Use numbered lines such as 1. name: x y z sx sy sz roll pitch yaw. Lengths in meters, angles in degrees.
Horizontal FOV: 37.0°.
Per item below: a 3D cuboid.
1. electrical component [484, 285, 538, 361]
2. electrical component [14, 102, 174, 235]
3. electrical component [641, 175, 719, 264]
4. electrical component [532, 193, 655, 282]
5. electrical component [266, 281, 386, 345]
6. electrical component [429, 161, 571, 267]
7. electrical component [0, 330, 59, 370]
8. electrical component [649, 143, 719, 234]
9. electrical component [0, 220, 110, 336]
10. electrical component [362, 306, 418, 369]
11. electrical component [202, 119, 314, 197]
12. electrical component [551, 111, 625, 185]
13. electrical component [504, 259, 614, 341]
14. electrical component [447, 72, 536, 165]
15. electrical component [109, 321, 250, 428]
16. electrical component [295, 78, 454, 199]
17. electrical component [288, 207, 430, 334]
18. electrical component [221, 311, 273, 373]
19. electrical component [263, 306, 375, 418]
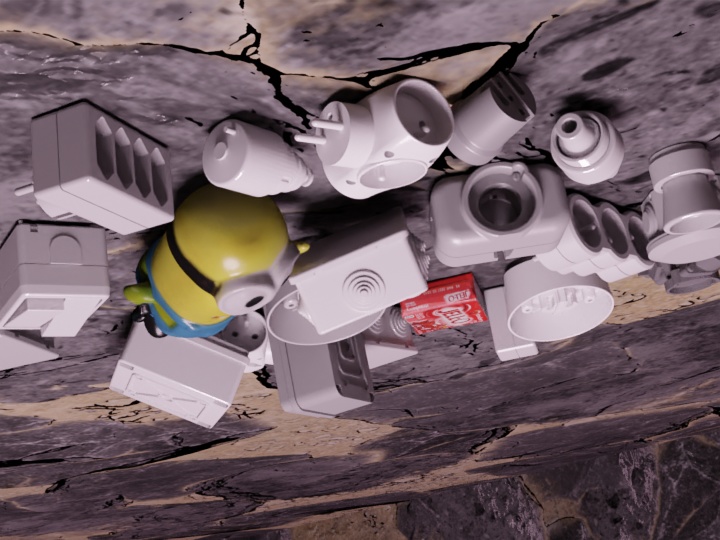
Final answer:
1. electrical component: 0.168 0.047 1.064 0.077 0.065 0.047 -12 162 10
2. electrical component: -0.162 -0.051 0.620 0.076 0.047 0.083 -14 162 20
3. electrical component: 0.269 -0.039 0.868 0.080 0.051 0.080 -8 162 -3
4. electrical component: 0.177 -0.019 0.880 0.074 0.052 0.138 -24 158 38
5. electrical component: -0.029 0.017 0.872 0.099 0.064 0.099 -8 163 -3
6. electrical component: 0.099 -0.041 0.773 0.095 0.053 0.059 -9 163 -1
7. electrical component: -0.301 0.047 0.856 0.100 0.048 0.099 -13 162 11
8. electrical component: 0.237 -0.059 0.783 0.045 0.055 0.045 -8 162 -3
9. electrical component: -0.222 0.011 0.763 0.062 0.061 0.096 2 159 -32
10. electrical component: -0.005 0.067 1.066 0.100 0.048 0.100 -22 159 35
11. electrical component: -0.058 -0.064 0.645 0.040 0.040 0.078 -22 159 35
12. electrical component: 0.142 -0.081 0.685 0.043 0.043 0.062 -17 160 23
13. electrical component: 0.182 0.023 0.997 0.099 0.064 0.099 -8 163 -3
14. electrical component: 0.076 -0.090 0.634 0.040 0.040 0.046 3 154 -33
15. electrical component: -0.168 0.093 0.989 0.109 0.056 0.108 23 155 -9
16. electrical component: 0.001 -0.077 0.626 0.079 0.044 0.077 3 159 -35
17. electrical component: 0.000 0.000 0.774 0.100 0.048 0.099 -23 -167 5
18. electrical component: -0.092 0.071 1.030 0.079 0.043 0.077 7 161 -3
19. electrical component: -0.037 0.070 0.956 0.057 0.113 0.078 -20 160 23
